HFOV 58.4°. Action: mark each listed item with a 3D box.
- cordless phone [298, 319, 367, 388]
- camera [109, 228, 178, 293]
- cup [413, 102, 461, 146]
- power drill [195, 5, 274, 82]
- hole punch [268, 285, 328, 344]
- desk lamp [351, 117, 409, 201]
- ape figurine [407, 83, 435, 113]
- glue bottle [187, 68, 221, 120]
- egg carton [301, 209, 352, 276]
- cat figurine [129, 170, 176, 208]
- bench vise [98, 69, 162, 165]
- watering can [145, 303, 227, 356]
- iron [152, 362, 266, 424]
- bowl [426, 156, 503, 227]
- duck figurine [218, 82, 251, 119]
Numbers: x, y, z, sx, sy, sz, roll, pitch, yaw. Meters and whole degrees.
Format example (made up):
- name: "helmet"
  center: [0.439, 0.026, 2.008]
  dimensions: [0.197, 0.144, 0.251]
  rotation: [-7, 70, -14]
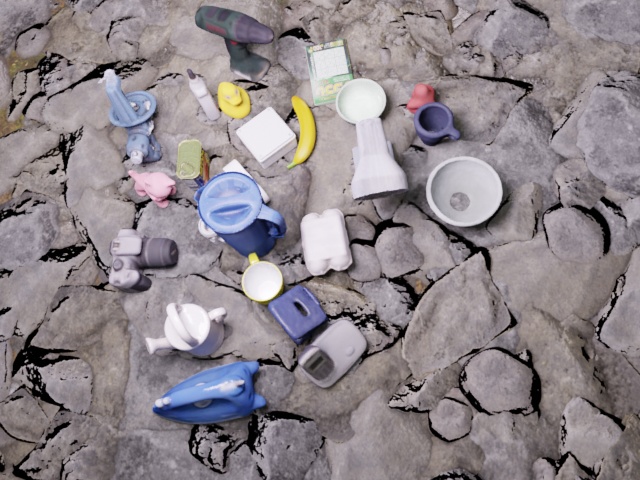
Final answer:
- name: "cordless phone"
  center: [0.020, 0.226, 1.174]
  dimensions: [0.094, 0.185, 0.148]
  rotation: [41, 81, 17]
- name: "camera"
  center: [-0.409, 0.043, 1.327]
  dimensions: [0.136, 0.101, 0.143]
  rotation: [-1, 73, 7]
- name: "cup"
  center: [0.275, -0.256, 1.342]
  dimensions: [0.117, 0.095, 0.092]
  rotation: [34, 80, 16]
- name: "power drill"
  center: [-0.192, -0.486, 1.409]
  dimensions: [0.229, 0.208, 0.076]
  rotation: [27, 78, 14]
- name: "hole punch"
  center: [-0.048, 0.158, 1.253]
  dimensions: [0.101, 0.091, 0.108]
  rotation: [-40, 72, -6]
- name: "desk lamp"
  center: [0.121, -0.164, 1.269]
  dimensions: [0.118, 0.214, 0.203]
  rotation: [-10, 72, 4]
- name: "ape figurine"
  center: [0.244, -0.343, 1.374]
  dimensions: [0.078, 0.092, 0.076]
  rotation: [-27, 71, -2]
- name: "glue bottle"
  center: [-0.292, -0.365, 1.402]
  dimensions: [0.037, 0.173, 0.078]
  rotation: [-30, 71, -3]
- name: "egg carton"
  center: [0.012, 0.005, 1.305]
  dimensions: [0.107, 0.069, 0.150]
  rotation: [-12, 72, 3]
- name: "cat figurine"
  center: [-0.401, -0.134, 1.372]
  dimensions: [0.127, 0.118, 0.067]
  rotation: [26, 78, 14]
- name: "bench vise"
  center: [-0.444, -0.296, 1.374]
  dimensions: [0.121, 0.220, 0.207]
  rotation: [-28, 71, -2]
- name: "watering can"
  center: [-0.283, 0.192, 1.216]
  dimensions: [0.100, 0.194, 0.173]
  rotation: [39, 81, 16]
- name: "iron"
  center: [-0.252, 0.328, 1.198]
  dimensions: [0.258, 0.141, 0.118]
  rotation: [-15, 71, 2]
- name: "bowl"
  center: [0.323, -0.101, 1.298]
  dimensions: [0.167, 0.075, 0.167]
  rotation: [-2, 73, 6]
- name: "duck figurine"
  center: [-0.224, -0.365, 1.440]
  dimensions: [0.077, 0.086, 0.104]
  rotation: [-35, 72, -4]
